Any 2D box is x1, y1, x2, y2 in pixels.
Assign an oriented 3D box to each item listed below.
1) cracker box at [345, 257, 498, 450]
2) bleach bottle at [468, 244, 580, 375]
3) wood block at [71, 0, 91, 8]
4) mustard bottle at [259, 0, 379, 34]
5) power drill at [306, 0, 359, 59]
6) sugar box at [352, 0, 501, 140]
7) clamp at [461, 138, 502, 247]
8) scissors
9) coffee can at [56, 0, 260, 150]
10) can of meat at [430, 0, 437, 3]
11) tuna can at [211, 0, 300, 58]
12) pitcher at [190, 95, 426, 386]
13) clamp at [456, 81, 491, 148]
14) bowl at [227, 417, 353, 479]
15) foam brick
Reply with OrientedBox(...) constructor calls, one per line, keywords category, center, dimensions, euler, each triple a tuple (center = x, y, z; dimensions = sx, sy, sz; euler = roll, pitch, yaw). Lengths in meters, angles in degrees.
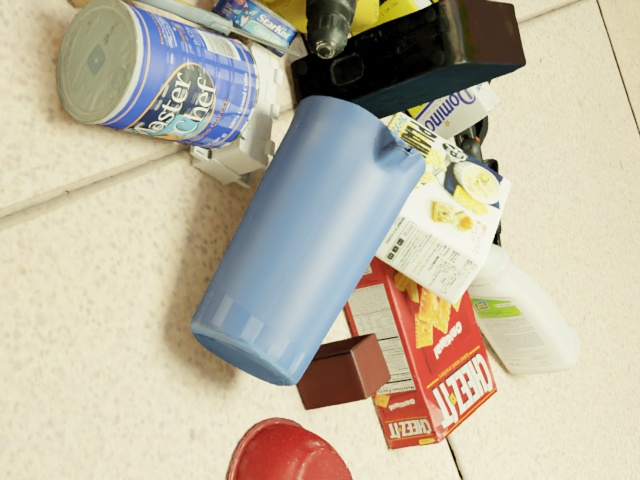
OrientedBox(category="cracker box", center=(0.112, 0.101, 1.187), dimensions=(0.163, 0.072, 0.214), euler=(-24, 98, -54))
OrientedBox(category="bleach bottle", center=(0.234, 0.076, 1.309), dimensions=(0.250, 0.103, 0.068), euler=(52, 37, -43))
OrientedBox(category="wood block", center=(-0.222, -0.303, 0.864), dimensions=(0.206, 0.090, 0.090), euler=(47, 44, -32))
OrientedBox(category="mustard bottle", center=(-0.010, -0.274, 1.168), dimensions=(0.191, 0.058, 0.096), euler=(-19, 91, -55))
OrientedBox(category="power drill", center=(-0.020, -0.291, 1.041), dimensions=(0.187, 0.057, 0.184), euler=(52, 31, -40))
OrientedBox(category="sugar box", center=(0.124, -0.206, 1.265), dimensions=(0.176, 0.094, 0.048), euler=(54, 41, -5))
OrientedBox(category="clamp", center=(0.218, -0.024, 1.394), dimensions=(0.164, 0.036, 0.210), euler=(-4, 89, -71))
OrientedBox(category="scissors", center=(-0.109, -0.204, 0.972), dimensions=(0.201, 0.096, 0.016), euler=(8, 107, -57))
OrientedBox(category="coffee can", center=(-0.136, -0.137, 0.905), dimensions=(0.140, 0.103, 0.103), euler=(8, 71, -50))
OrientedBox(category="can of meat", center=(0.157, -0.336, 1.381), dimensions=(0.057, 0.102, 0.084), euler=(-12, 85, -55))
OrientedBox(category="tuna can", center=(-0.064, -0.216, 1.053), dimensions=(0.086, 0.086, 0.034), euler=(26, 101, -47))
OrientedBox(category="pitcher", center=(-0.019, 0.003, 0.963), dimensions=(0.242, 0.145, 0.149), euler=(-61, 162, -16))
OrientedBox(category="clamp", center=(0.200, -0.203, 1.444), dimensions=(0.120, 0.039, 0.171), euler=(35, 51, -41))
OrientedBox(category="bowl", center=(-0.014, 0.241, 0.981), dimensions=(0.161, 0.055, 0.162), euler=(24, 59, -48))
OrientedBox(category="foam brick", center=(0.021, 0.129, 1.048), dimensions=(0.052, 0.078, 0.051), euler=(-27, 99, -54))
